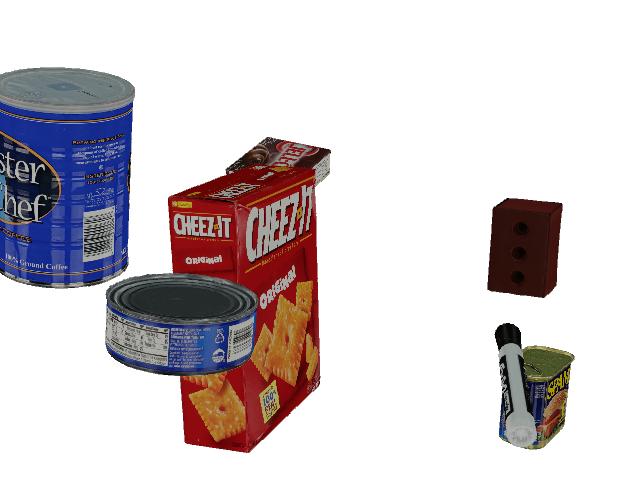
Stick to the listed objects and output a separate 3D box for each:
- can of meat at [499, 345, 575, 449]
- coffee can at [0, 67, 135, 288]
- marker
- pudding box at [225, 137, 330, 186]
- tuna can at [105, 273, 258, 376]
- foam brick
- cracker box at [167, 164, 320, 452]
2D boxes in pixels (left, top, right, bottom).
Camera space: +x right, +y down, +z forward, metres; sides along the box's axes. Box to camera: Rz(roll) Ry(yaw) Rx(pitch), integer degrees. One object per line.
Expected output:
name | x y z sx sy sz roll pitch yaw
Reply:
can of meat | 0.234 0.171 1.164 0.058 0.084 0.101 11 16 30
coffee can | -0.193 -0.049 0.798 0.103 0.140 0.103 5 22 -2
marker | 0.132 0.095 0.729 0.020 0.020 0.121 0 30 5
pudding box | -0.050 -0.084 1.301 0.090 0.039 0.113 12 33 22
tuna can | -0.079 0.047 0.606 0.086 0.034 0.086 5 14 -1
foam brick | 0.180 0.006 0.940 0.053 0.078 0.051 7 16 23
cracker box | -0.058 0.052 0.929 0.072 0.214 0.164 5 15 22
